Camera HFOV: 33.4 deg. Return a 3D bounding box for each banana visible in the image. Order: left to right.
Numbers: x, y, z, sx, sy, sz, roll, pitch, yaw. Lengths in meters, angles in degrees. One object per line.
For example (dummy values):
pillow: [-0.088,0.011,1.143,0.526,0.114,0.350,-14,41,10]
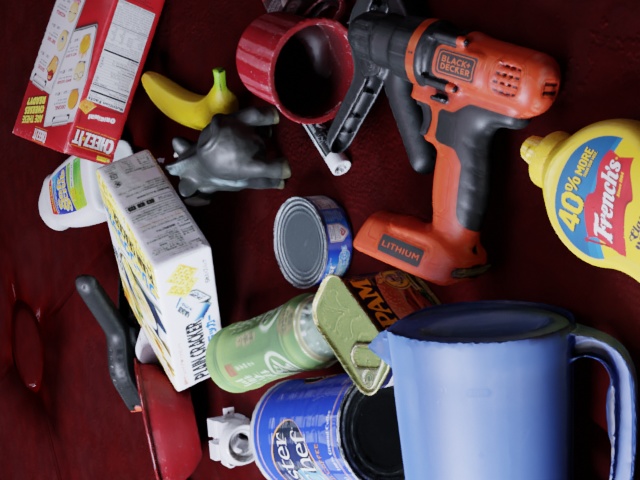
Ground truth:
banana: [-0.134,-0.151,1.141,0.198,0.037,0.069,10,116,56]

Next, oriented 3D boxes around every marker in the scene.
marker: [-0.007,-0.109,0.989,0.121,0.020,0.020,59,138,30]

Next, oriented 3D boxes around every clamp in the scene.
clamp: [-0.232,0.105,1.289,0.036,0.164,0.210,-7,112,13]
clamp: [0.047,-0.141,0.889,0.120,0.039,0.171,5,99,42]

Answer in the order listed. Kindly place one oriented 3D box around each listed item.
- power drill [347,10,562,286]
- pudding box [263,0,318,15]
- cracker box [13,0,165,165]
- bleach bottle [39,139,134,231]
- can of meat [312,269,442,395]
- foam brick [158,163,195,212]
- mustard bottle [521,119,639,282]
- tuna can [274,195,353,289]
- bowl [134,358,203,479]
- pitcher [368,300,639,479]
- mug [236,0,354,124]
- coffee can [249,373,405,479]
power drill: [0.080,-0.072,0.811,0.185,0.057,0.188,26,114,38]
pudding box: [-0.022,-0.265,0.968,0.114,0.039,0.090,-49,56,46]
cracker box: [-0.271,-0.206,1.252,0.164,0.072,0.214,21,93,52]
bleach bottle: [-0.314,-0.056,1.396,0.251,0.067,0.102,-20,76,56]
can of meat: [0.056,0.071,0.873,0.102,0.083,0.057,54,135,35]
foam brick: [-0.188,-0.052,1.204,0.051,0.078,0.053,53,133,37]
mustard bottle: [0.199,-0.024,0.678,0.192,0.058,0.096,38,124,46]
tuna can: [-0.007,0.001,0.993,0.086,0.033,0.086,12,105,53]
bowl: [-0.168,0.207,1.208,0.162,0.055,0.162,168,90,-81]
pitcher: [0.131,0.168,0.761,0.149,0.144,0.243,-167,70,-66]
mug: [-0.016,-0.167,0.945,0.117,0.093,0.082,-58,36,1]
coffee can: [0.017,0.167,0.927,0.141,0.102,0.103,-18,81,54]
